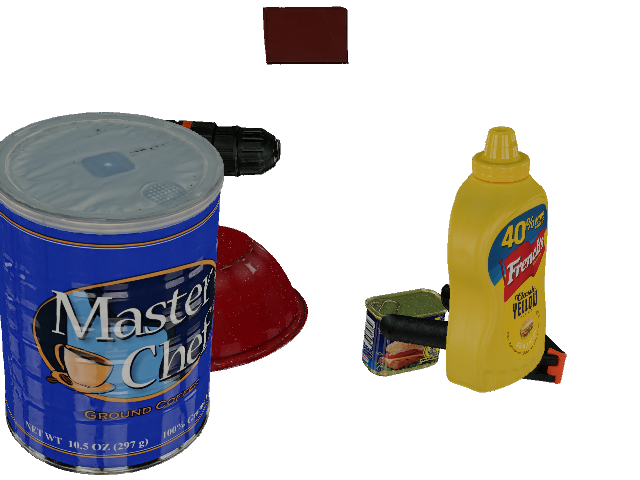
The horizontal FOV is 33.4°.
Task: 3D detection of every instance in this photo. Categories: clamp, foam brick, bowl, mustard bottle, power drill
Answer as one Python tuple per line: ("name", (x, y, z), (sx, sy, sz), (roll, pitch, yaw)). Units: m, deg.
("clamp", (0.155, 0.086, 1.006), (0.172, 0.039, 0.120), (19, 32, 25))
("foam brick", (-0.014, -0.193, 1.002), (0.078, 0.051, 0.053), (-1, 15, -4))
("bowl", (-0.090, 0.030, 0.733), (0.162, 0.055, 0.162), (-2, 22, 1))
("mustard bottle", (0.132, 0.010, 0.790), (0.058, 0.192, 0.096), (18, 30, 41))
("power drill", (-0.125, -0.018, 0.948), (0.184, 0.188, 0.057), (1, 26, 5))

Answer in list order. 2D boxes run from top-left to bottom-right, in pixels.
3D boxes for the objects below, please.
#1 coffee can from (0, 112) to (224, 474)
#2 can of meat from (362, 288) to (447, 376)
("coffee can", (-0.100, 0.024, 0.506), (0.102, 0.140, 0.103), (5, 31, -3))
("can of meat", (0.102, 0.114, 1.315), (0.101, 0.084, 0.057), (-8, 29, -25))
